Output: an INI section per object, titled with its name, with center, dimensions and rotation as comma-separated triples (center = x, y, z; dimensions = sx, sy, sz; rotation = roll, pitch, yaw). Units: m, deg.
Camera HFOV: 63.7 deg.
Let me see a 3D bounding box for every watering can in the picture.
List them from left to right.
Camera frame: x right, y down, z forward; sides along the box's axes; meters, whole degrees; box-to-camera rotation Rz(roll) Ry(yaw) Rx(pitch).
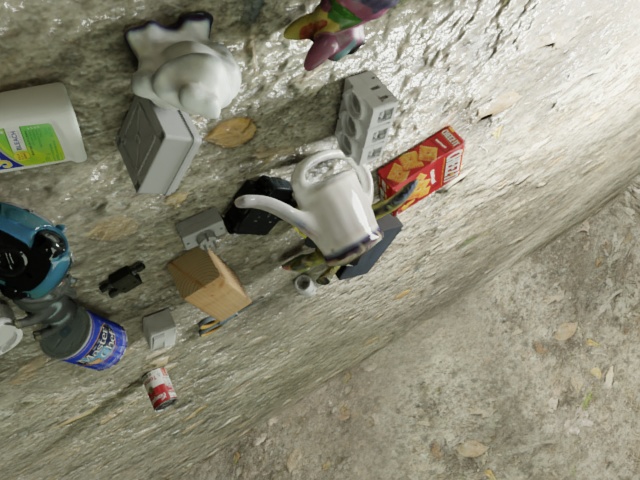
[watering can]
center = 0.003, -0.050, 0.987
dimensions = 0.352, 0.224, 0.103
rotation = -30, -174, -42

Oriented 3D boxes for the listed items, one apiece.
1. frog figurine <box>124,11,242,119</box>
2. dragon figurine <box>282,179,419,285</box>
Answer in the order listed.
[frog figurine]
center = -0.154, -0.190, 0.626
dimensions = 0.138, 0.162, 0.120
rotation = -9, 146, -42
[dragon figurine]
center = 0.070, -0.029, 1.243
dimensions = 0.407, 0.121, 0.245
rotation = -36, -172, 13
